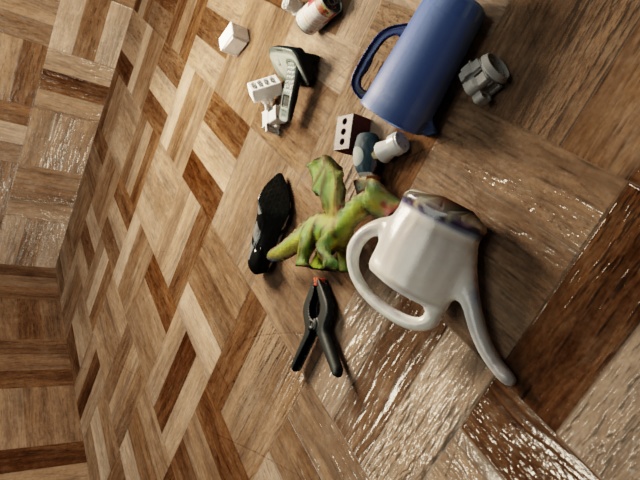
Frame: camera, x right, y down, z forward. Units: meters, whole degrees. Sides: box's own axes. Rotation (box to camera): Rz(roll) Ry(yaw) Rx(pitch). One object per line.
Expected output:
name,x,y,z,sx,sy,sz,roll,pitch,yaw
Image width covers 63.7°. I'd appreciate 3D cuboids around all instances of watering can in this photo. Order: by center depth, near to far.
watering can,0.195,0.053,0.829,0.351,0.223,0.103,32,11,32

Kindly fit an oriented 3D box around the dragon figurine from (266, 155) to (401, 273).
dragon figurine,0.003,-0.054,1.069,0.122,0.243,0.410,8,-2,-40
